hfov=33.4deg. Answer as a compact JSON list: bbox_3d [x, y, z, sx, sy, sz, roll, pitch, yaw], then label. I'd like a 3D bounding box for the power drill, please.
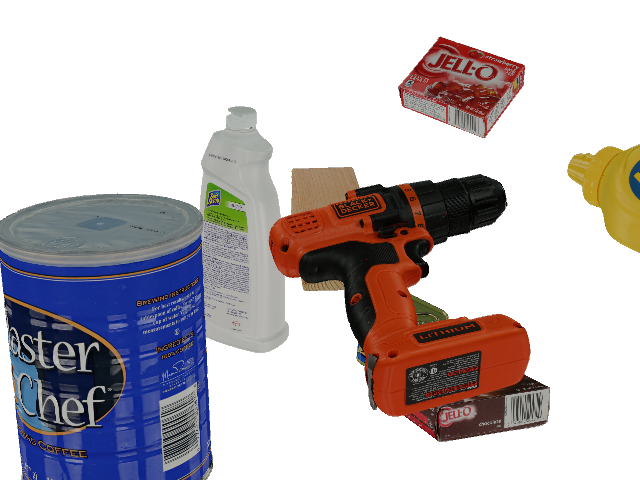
[{"bbox_3d":[0.072,0.028,0.744,0.184,0.057,0.188,-15,39,-10],"label":"power drill"}]

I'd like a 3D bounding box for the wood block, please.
[{"bbox_3d":[0.012,-0.020,1.446,0.090,0.090,0.206,-1,26,-6],"label":"wood block"}]

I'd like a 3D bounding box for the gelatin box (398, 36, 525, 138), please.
[{"bbox_3d":[0.126,-0.139,0.952,0.089,0.073,0.030,26,-29,26],"label":"gelatin box"}]

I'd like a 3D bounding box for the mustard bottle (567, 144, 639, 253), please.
[{"bbox_3d":[0.236,-0.018,0.661,0.096,0.058,0.192,-29,38,-32],"label":"mustard bottle"}]

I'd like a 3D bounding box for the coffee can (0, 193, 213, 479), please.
[{"bbox_3d":[-0.109,0.056,0.554,0.103,0.140,0.103,-1,18,0],"label":"coffee can"}]

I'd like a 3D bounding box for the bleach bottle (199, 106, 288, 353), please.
[{"bbox_3d":[-0.079,-0.013,1.120,0.103,0.251,0.068,14,23,25],"label":"bleach bottle"}]

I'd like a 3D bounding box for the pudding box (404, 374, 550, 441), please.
[{"bbox_3d":[0.134,0.142,0.954,0.113,0.039,0.090,-3,12,-21],"label":"pudding box"}]

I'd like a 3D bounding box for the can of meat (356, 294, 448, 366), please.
[{"bbox_3d":[0.090,0.110,1.210,0.102,0.084,0.057,26,33,36],"label":"can of meat"}]
